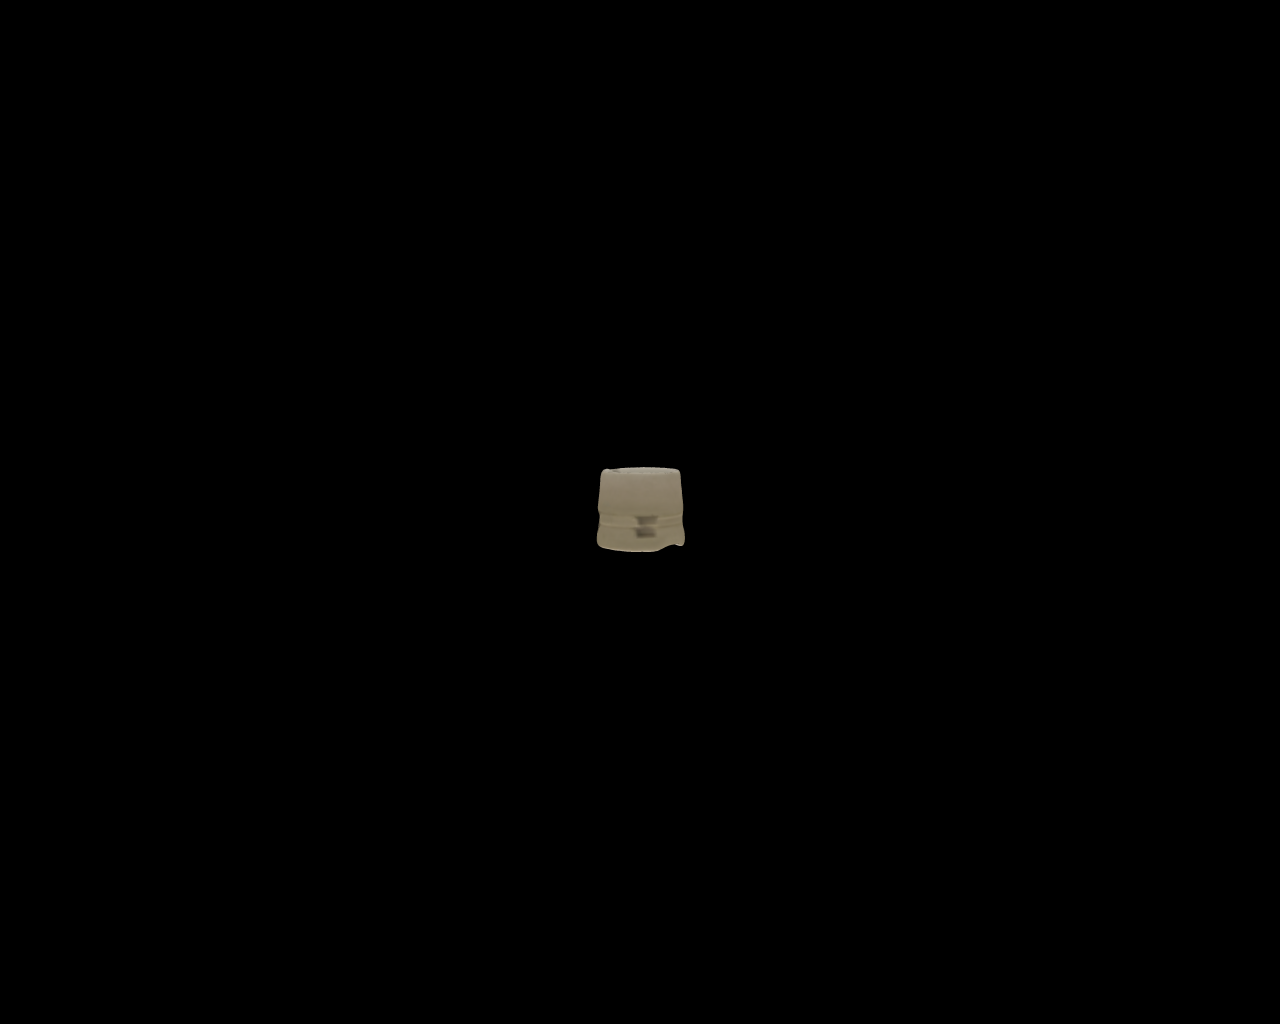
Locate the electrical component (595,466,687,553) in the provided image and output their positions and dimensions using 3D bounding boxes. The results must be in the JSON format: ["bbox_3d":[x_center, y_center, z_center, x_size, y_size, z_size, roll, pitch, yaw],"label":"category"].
[{"bbox_3d":[0.001,-0.003,0.650,0.055,0.047,0.055,0,7,0],"label":"electrical component"}]
